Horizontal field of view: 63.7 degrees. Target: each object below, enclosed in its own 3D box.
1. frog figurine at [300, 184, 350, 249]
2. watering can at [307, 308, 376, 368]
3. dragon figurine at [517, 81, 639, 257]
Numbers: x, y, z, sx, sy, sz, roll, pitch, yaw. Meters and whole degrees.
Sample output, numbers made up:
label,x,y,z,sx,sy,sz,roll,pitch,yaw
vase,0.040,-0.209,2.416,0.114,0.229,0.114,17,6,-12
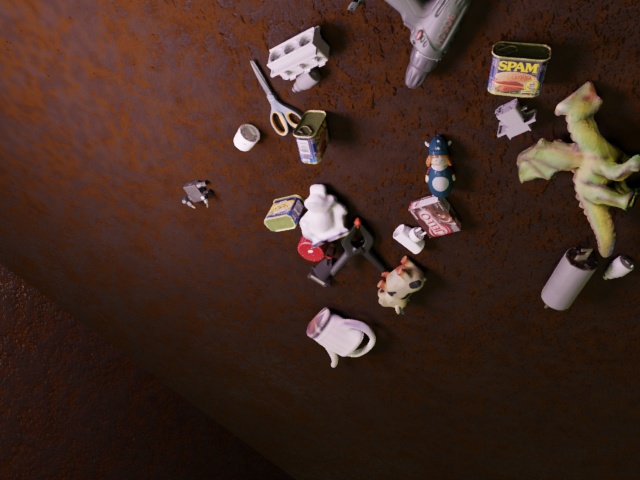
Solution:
label,x,y,z,sx,sy,sz,roll,pitch,yaw
frog figurine,0.004,-0.070,1.401,0.136,0.123,0.160,-22,87,24
watering can,0.051,0.352,1.811,0.224,0.106,0.341,32,139,-8
dragon figurine,0.537,-0.134,1.080,0.244,0.124,0.400,24,141,29
